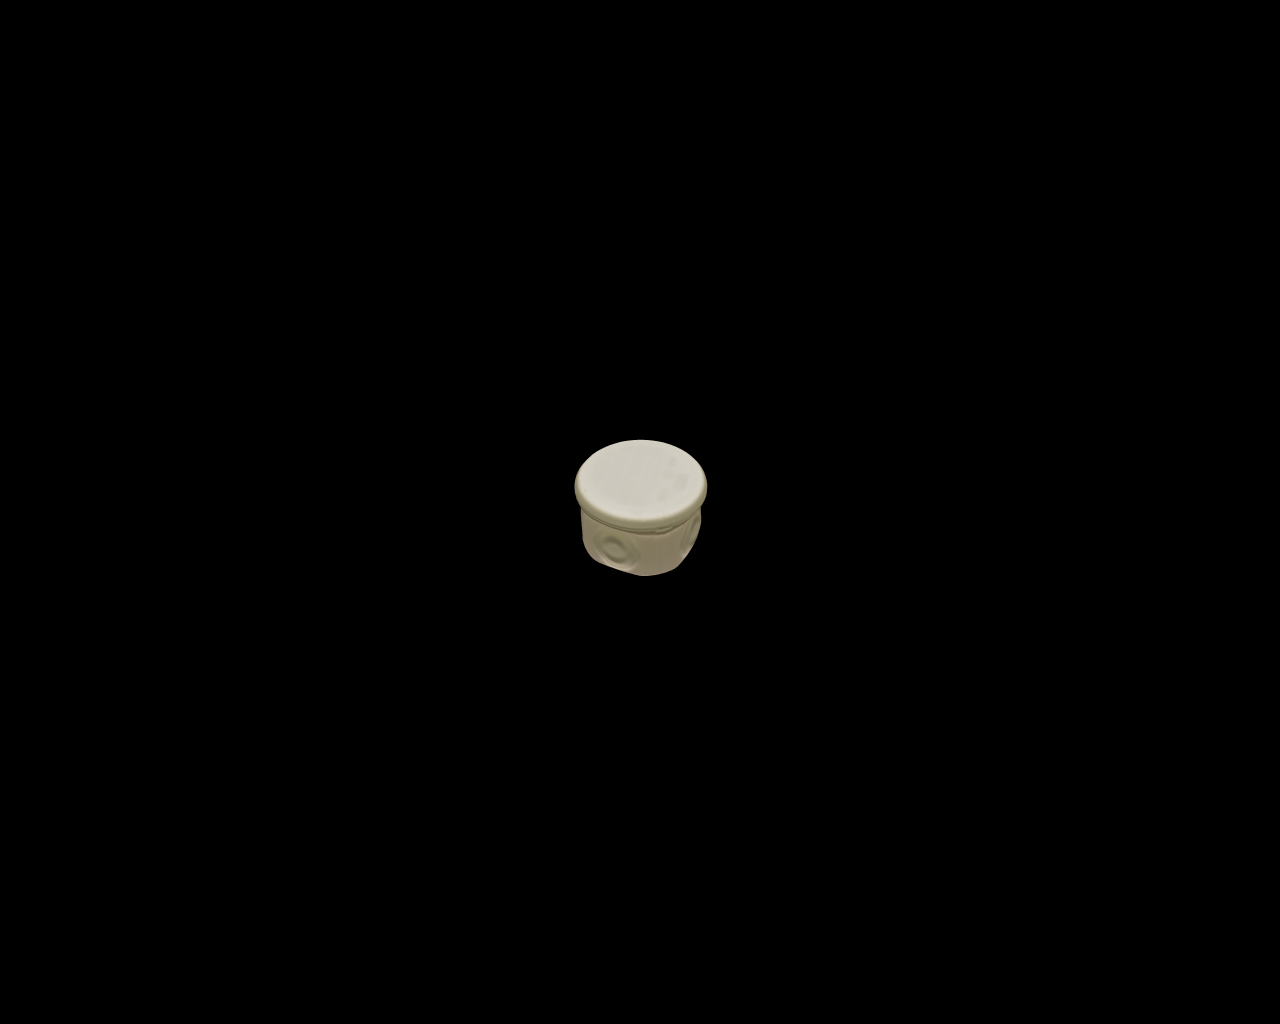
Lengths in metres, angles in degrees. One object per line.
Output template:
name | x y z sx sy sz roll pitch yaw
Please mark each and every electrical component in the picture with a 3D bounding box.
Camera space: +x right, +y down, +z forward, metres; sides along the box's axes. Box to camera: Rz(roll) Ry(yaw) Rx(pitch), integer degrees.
electrical component | 0.001 -0.003 0.650 0.080 0.050 0.080 0 41 0
